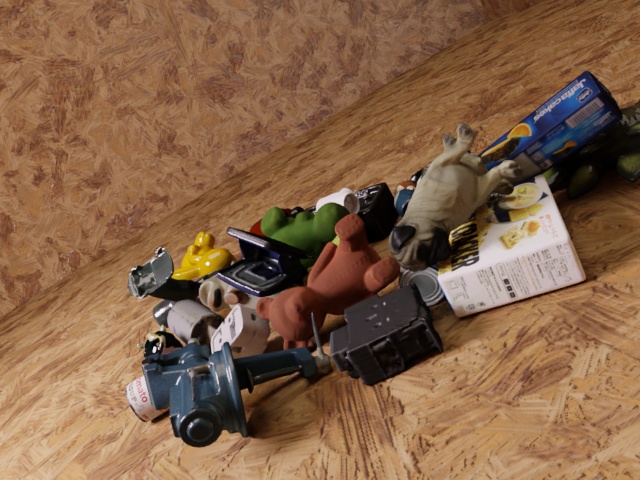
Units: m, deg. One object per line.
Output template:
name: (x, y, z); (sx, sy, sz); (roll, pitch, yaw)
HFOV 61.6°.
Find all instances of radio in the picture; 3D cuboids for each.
radio: (0.046, -0.039, 1.125); (0.230, 0.073, 0.131); (-14, 26, 35)

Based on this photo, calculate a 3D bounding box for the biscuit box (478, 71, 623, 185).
biscuit box: (0.321, -0.145, 0.774); (0.202, 0.059, 0.063); (-40, 31, 35)

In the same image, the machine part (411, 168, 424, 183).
machine part: (0.236, -0.120, 1.123); (0.084, 0.039, 0.139); (-38, 21, -9)

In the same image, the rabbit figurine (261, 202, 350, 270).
rabbit figurine: (-0.002, -0.003, 0.973); (0.170, 0.159, 0.121); (-28, 51, 39)

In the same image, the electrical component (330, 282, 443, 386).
electrical component: (0.079, 0.119, 0.682); (0.134, 0.058, 0.115); (-26, 16, 8)

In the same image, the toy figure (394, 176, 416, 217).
toy figure: (0.176, -0.086, 1.070); (0.064, 0.058, 0.154); (-57, 10, 21)

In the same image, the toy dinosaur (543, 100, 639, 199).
toy dinosaur: (0.414, -0.154, 0.843); (0.198, 0.105, 0.471); (-44, 12, -27)

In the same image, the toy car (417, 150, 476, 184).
toy car: (0.242, -0.110, 0.953); (0.056, 0.073, 0.202); (-63, 13, -10)

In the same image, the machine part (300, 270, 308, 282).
machine part: (-0.114, 0.080, 1.081); (0.179, 0.056, 0.179); (-26, 17, 8)

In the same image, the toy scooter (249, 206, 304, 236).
toy scooter: (-0.105, -0.023, 1.273); (0.135, 0.075, 0.184); (-33, -7, 20)

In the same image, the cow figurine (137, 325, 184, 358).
cow figurine: (-0.282, 0.195, 0.957); (0.068, 0.098, 0.167); (-44, 22, -22)

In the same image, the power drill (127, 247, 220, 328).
power drill: (-0.279, 0.087, 1.119); (0.232, 0.086, 0.207); (-35, -25, 7)

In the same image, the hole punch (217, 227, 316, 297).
hole punch: (-0.092, 0.038, 0.875); (0.142, 0.092, 0.115); (16, 3, 37)

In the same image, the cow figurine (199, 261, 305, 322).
cow figurine: (-0.117, 0.094, 0.927); (0.195, 0.085, 0.127); (3, 20, 14)

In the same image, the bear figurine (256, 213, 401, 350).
bear figurine: (0.004, 0.071, 0.776); (0.196, 0.120, 0.132); (-32, -17, -10)

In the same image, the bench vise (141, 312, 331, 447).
bench vise: (-0.108, 0.182, 0.716); (0.241, 0.128, 0.224); (-12, 5, -12)

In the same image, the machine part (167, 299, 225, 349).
machine part: (-0.229, 0.161, 1.001); (0.079, 0.079, 0.243); (-37, 19, -23)

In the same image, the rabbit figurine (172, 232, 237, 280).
rabbit figurine: (-0.268, 0.057, 1.259); (0.162, 0.121, 0.173); (-40, 17, -29)

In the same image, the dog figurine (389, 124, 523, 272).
dog figurine: (0.161, -0.041, 0.735); (0.190, 0.121, 0.172); (-50, -17, -1)
